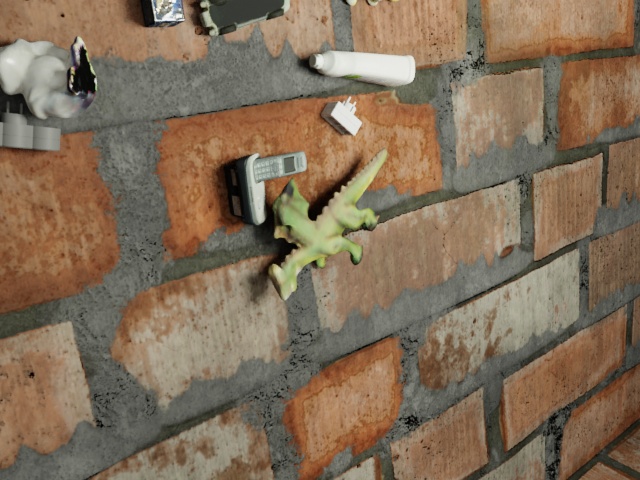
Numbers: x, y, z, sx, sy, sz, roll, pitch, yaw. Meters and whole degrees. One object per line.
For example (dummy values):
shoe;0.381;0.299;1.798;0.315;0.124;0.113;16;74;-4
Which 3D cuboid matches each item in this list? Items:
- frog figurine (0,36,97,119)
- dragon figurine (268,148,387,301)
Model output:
frog figurine;-0.461;-0.264;0.848;0.159;0.138;0.122;-5;-8;1
dragon figurine;0.003;-0.058;1.145;0.123;0.411;0.240;17;-5;45
